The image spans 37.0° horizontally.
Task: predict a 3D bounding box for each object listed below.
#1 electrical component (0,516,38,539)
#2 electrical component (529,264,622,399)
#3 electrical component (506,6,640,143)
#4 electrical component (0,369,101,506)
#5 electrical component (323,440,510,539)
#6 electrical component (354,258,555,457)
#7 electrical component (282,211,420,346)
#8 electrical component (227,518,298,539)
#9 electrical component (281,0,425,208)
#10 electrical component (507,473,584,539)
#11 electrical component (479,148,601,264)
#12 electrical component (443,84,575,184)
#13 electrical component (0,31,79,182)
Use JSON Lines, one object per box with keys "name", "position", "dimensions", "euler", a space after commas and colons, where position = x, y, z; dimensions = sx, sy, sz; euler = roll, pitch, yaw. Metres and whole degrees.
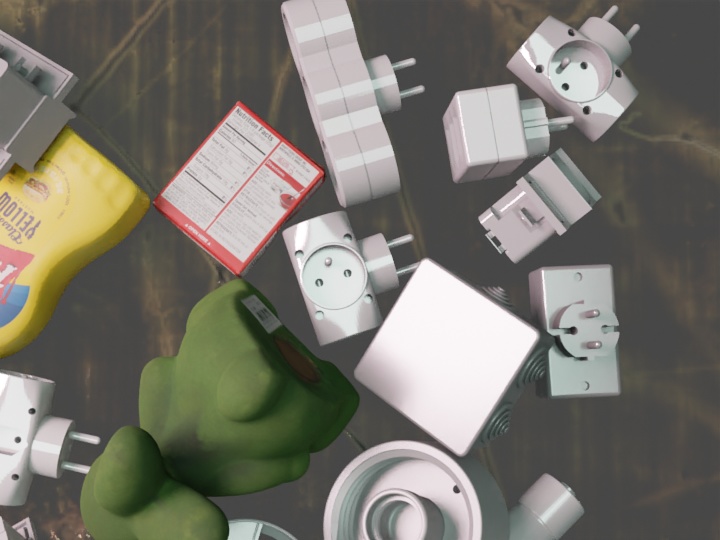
{"name": "electrical component", "position": [-0.248, 0.203, 0.637], "dimensions": [0.121, 0.063, 0.078], "euler": [-30, 46, -5]}
{"name": "electrical component", "position": [0.139, 0.038, 0.673], "dimensions": [0.047, 0.075, 0.083], "euler": [-2, 85, -3]}
{"name": "electrical component", "position": [0.151, -0.138, 0.705], "dimensions": [0.077, 0.044, 0.079], "euler": [41, 85, 1]}
{"name": "electrical component", "position": [-0.202, 0.106, 0.665], "dimensions": [0.079, 0.043, 0.077], "euler": [13, 84, -2]}
{"name": "electrical component", "position": [0.030, 0.153, 0.644], "dimensions": [0.108, 0.060, 0.108], "euler": [-6, 73, 20]}
{"name": "electrical component", "position": [0.059, 0.053, 0.659], "dimensions": [0.100, 0.048, 0.099], "euler": [35, 99, 24]}
{"name": "electrical component", "position": [0.000, 0.000, 0.685], "dimensions": [0.079, 0.044, 0.077], "euler": [-18, 86, -4]}
{"name": "electrical component", "position": [-0.070, 0.199, 0.645], "dimensions": [0.099, 0.064, 0.099], "euler": [0, 82, -2]}
{"name": "electrical component", "position": [0.004, -0.115, 0.692], "dimensions": [0.074, 0.052, 0.138], "euler": [-17, 85, -4]}
{"name": "electrical component", "position": [0.109, 0.161, 0.678], "dimensions": [0.065, 0.044, 0.044], "euler": [-43, 88, -10]}
{"name": "electrical component", "position": [0.113, -0.039, 0.680], "dimensions": [0.064, 0.081, 0.042], "euler": [-41, 86, 23]}
{"name": "electrical component", "position": [0.098, -0.089, 0.687], "dimensions": [0.077, 0.065, 0.047], "euler": [-9, 85, -3]}
{"name": "electrical component", "position": [-0.238, -0.114, 0.647], "dimensions": [0.121, 0.063, 0.078], "euler": [32, 83, 31]}
